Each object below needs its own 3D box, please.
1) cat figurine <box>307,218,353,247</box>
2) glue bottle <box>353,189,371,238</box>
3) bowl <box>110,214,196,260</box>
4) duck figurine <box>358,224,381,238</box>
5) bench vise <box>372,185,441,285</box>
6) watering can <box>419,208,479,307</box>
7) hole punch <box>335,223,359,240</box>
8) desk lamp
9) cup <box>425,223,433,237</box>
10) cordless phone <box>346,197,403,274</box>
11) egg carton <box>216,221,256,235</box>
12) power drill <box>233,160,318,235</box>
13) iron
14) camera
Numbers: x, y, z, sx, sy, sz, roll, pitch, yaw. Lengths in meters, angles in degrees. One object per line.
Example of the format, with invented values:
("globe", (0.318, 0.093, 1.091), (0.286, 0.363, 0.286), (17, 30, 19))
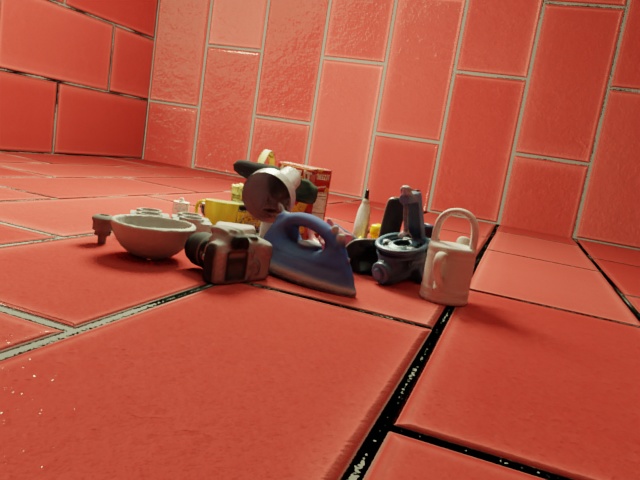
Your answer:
("cat figurine", (0.012, 0.005, 1.324), (0.067, 0.118, 0.127), (0, 13, -44))
("glue bottle", (0.127, -0.063, 1.677), (0.037, 0.173, 0.078), (11, 10, 15))
("bowl", (-0.339, -0.002, 1.160), (0.167, 0.075, 0.167), (9, 9, -1))
("duck figurine", (0.154, -0.004, 1.615), (0.105, 0.086, 0.077), (7, 9, -13))
("bench vise", (0.203, -0.012, 1.292), (0.121, 0.220, 0.208), (14, 10, 28))
("watering can", (0.272, 0.029, 1.186), (0.101, 0.194, 0.173), (10, 9, 7))
("hole punch", (0.070, 0.006, 1.455), (0.101, 0.091, 0.108), (6, 10, -16))
("desk lamp", (-0.103, -0.068, 1.356), (0.117, 0.213, 0.204), (11, 9, 13))
("cup", (0.288, -0.008, 1.739), (0.092, 0.095, 0.117), (4, 10, -26))
("cordless phone", (0.134, -0.015, 1.351), (0.148, 0.185, 0.093), (3, 11, -31))
("egg carton", (-0.194, 0.002, 1.289), (0.107, 0.069, 0.150), (7, 9, -10))
("power drill", (-0.126, -0.094, 1.510), (0.230, 0.208, 0.075), (7, 9, -12))
("iron", (-0.015, 0.014, 1.164), (0.257, 0.141, 0.119), (17, 12, 39))
("camera", (-0.184, 0.018, 1.105), (0.136, 0.101, 0.144), (16, 12, 39))
